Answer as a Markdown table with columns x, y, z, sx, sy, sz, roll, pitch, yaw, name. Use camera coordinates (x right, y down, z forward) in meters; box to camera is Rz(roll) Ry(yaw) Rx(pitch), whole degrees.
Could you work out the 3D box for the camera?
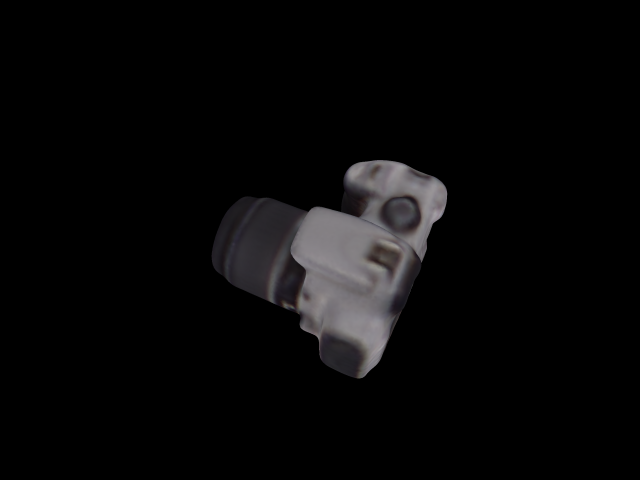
| x | y | z | sx | sy | sz | roll | pitch | yaw | name |
| --- | --- | --- | --- | --- | --- | --- | --- | --- | --- |
| 0.004 | 0.001 | 0.400 | 0.136 | 0.101 | 0.143 | 22 | 65 | 11 | camera |
